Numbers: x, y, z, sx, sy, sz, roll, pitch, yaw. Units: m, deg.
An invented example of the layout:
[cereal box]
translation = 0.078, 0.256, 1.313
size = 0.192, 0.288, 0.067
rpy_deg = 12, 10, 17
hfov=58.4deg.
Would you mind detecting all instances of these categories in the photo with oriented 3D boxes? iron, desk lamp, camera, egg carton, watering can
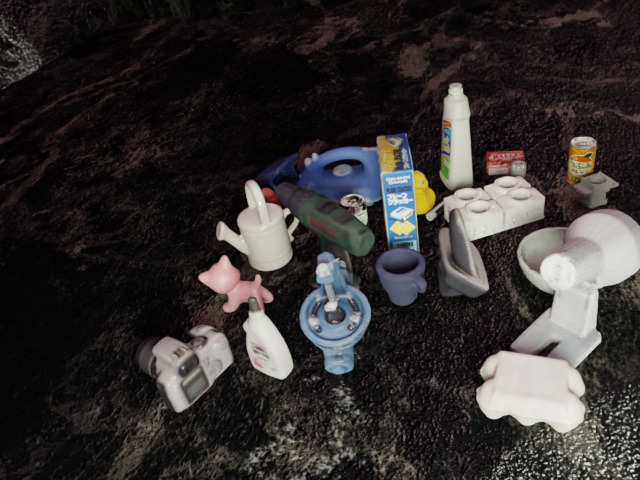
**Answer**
[iron]
translation = 0.047, -0.164, 1.386
size = 0.258, 0.142, 0.118
rpy_deg = -4, 37, 10
[desk lamp]
translation = 0.406, 0.077, 0.904
size = 0.204, 0.214, 0.117
rpy_deg = -34, 42, -27
[camera]
translation = -0.250, 0.202, 1.006
size = 0.136, 0.101, 0.143
rpy_deg = 18, 45, 34
[egg carton]
translation = 0.313, 0.225, 0.853
size = 0.150, 0.069, 0.107
rpy_deg = 5, 39, 20
[watering can]
translation = -0.130, -0.034, 1.213
size = 0.173, 0.194, 0.100
rpy_deg = -35, 43, -29

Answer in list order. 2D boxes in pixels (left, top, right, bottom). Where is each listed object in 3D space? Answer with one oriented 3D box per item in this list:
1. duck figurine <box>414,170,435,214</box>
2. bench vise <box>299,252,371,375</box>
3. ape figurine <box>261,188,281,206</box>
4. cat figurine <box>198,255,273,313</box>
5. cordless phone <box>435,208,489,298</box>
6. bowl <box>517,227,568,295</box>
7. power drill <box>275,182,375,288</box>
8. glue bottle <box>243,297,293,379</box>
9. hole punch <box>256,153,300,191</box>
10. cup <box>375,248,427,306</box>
[duck figurine]
translation = 0.227, -0.121, 1.327
size = 0.077, 0.086, 0.104
rpy_deg = -4, 37, 10
[bench vise]
translation = 0.013, 0.091, 0.984
size = 0.121, 0.220, 0.207
rpy_deg = -16, 36, -6
[ape figurine]
translation = -0.121, -0.081, 1.360
size = 0.076, 0.092, 0.078
rpy_deg = 8, 40, 25
[cat figurine]
translation = -0.167, 0.085, 1.128
size = 0.127, 0.118, 0.067
rpy_deg = 4, 39, 20
[cordless phone]
translation = 0.261, 0.003, 1.067
size = 0.094, 0.185, 0.147
rpy_deg = -7, 36, 5
[bowl]
translation = 0.446, 0.051, 1.047
size = 0.167, 0.075, 0.167
rpy_deg = -7, 36, 6
[power drill]
translation = 0.010, 0.004, 1.112
size = 0.228, 0.209, 0.076
rpy_deg = 23, 48, 38
[glue bottle]
translation = -0.096, 0.159, 0.962
size = 0.077, 0.173, 0.037
rpy_deg = 12, 42, 29
[hole punch]
translation = -0.108, -0.174, 1.483
size = 0.100, 0.091, 0.109
rpy_deg = 16, 44, 32
[cup]
translation = 0.161, 0.081, 1.065
size = 0.092, 0.095, 0.117
rpy_deg = -26, 39, -19
